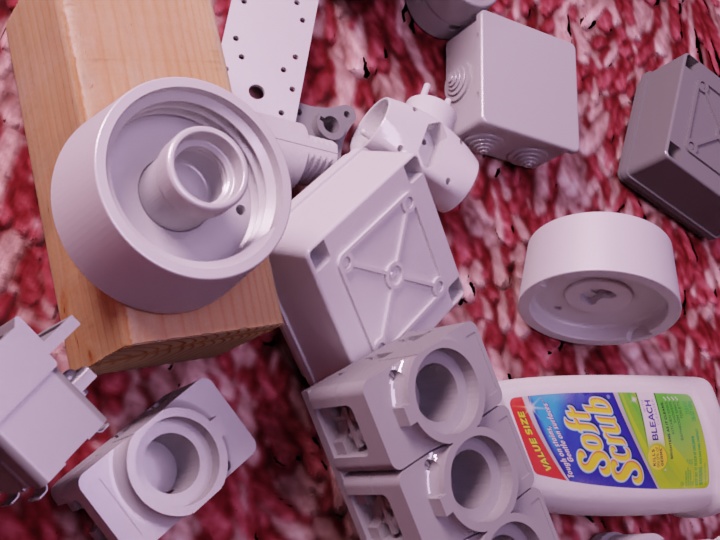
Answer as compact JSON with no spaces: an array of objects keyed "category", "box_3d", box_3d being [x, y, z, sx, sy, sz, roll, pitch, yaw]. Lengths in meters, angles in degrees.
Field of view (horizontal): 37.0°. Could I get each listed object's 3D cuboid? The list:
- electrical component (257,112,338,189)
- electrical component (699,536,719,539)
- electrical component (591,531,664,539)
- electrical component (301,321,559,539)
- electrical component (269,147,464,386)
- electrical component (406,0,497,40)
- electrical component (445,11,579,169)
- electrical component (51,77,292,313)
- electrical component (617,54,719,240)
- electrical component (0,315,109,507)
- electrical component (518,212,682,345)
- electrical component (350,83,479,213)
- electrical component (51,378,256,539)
[{"category":"electrical component","box_3d":[-0.050,-0.071,0.661,0.081,0.043,0.043,11,69,-30]},{"category":"electrical component","box_3d":[0.220,0.236,0.721,0.061,0.062,0.096,50,53,-11]},{"category":"electrical component","box_3d":[0.181,0.195,0.722,0.040,0.046,0.040,11,69,-30]},{"category":"electrical component","box_3d":[0.045,0.114,0.585,0.089,0.062,0.150,-26,97,-39]},{"category":"electrical component","box_3d":[0.000,0.000,0.639,0.109,0.056,0.108,-44,126,-34]},{"category":"electrical component","box_3d":[0.068,-0.202,0.777,0.055,0.047,0.055,11,69,-30]},{"category":"electrical component","box_3d":[0.108,-0.127,0.777,0.100,0.048,0.099,13,69,-29]},{"category":"electrical component","box_3d":[-0.084,-0.039,0.508,0.108,0.060,0.108,11,69,-31]},{"category":"electrical component","box_3d":[0.272,-0.098,0.868,0.109,0.056,0.108,31,61,-21]},{"category":"electrical component","box_3d":[-0.168,0.070,0.492,0.063,0.121,0.078,49,55,-13]},{"category":"electrical component","box_3d":[0.164,0.001,0.740,0.108,0.108,0.060,23,57,-25]},{"category":"electrical component","box_3d":[0.042,-0.091,0.727,0.077,0.043,0.079,32,60,-21]},{"category":"electrical component","box_3d":[-0.106,0.103,0.562,0.089,0.056,0.050,-39,97,-35]}]
